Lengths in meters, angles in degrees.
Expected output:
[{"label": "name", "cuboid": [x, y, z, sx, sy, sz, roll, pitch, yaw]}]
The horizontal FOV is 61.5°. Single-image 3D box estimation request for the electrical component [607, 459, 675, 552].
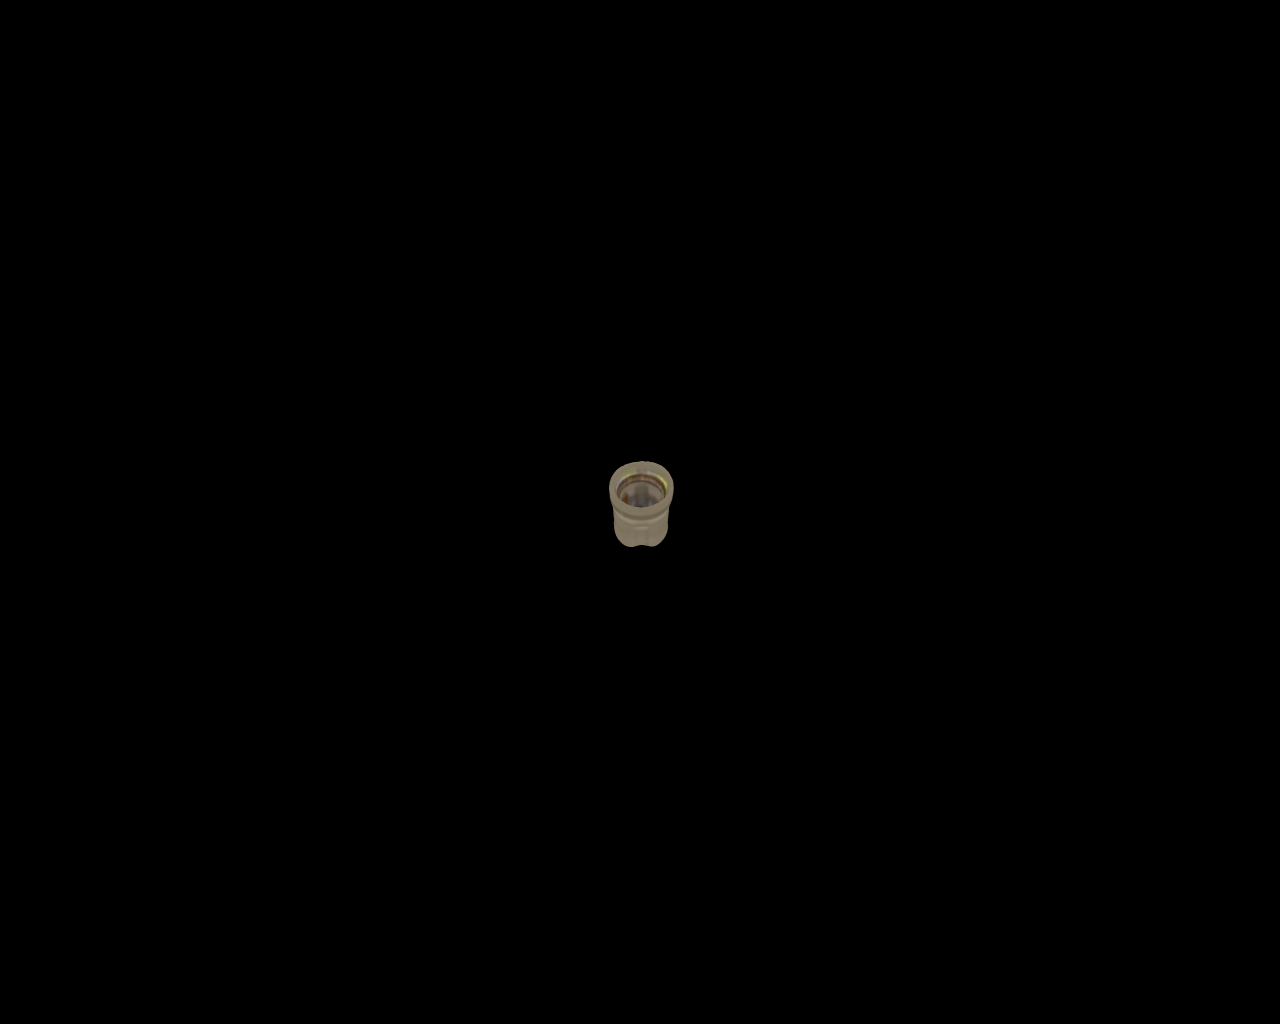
[{"label": "electrical component", "cuboid": [0.001, -0.003, 0.650, 0.040, 0.040, 0.046, 0, -40, 0]}]
